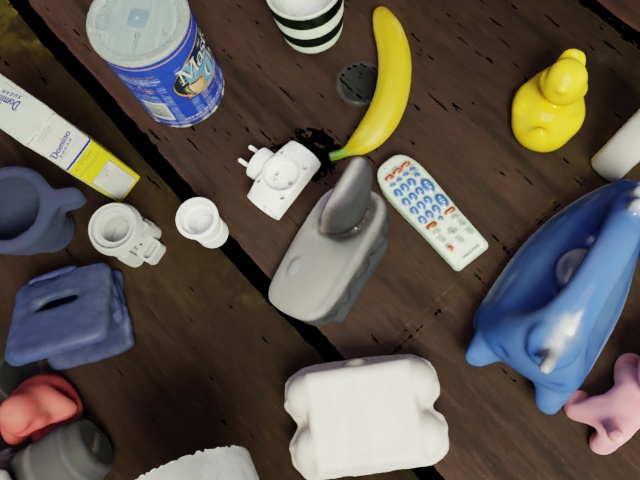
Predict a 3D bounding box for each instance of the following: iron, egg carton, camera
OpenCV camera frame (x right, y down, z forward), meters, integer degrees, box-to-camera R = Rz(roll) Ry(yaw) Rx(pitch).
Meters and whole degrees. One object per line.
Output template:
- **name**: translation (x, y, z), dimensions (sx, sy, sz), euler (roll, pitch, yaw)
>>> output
- **iron**: translation (0.245, 0.026, 0.526), dimensions (0.118, 0.141, 0.258), euler (32, 81, 12)
- **egg carton**: translation (0.042, 0.166, 0.546), dimensions (0.150, 0.069, 0.107), euler (-10, 75, 3)
- **camera**: translation (-0.264, 0.245, 0.538), dimensions (0.137, 0.101, 0.143), euler (-34, 75, -4)

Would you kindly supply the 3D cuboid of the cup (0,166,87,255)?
- **cup**: translation (-0.293, -0.025, 0.611), dimensions (0.117, 0.095, 0.091), euler (-14, 75, 2)

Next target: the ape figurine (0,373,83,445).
- **ape figurine**: translation (-0.281, 0.169, 0.563), dimensions (0.077, 0.092, 0.076), euler (-3, 76, 5)

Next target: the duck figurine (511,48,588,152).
- **duck figurine**: translation (0.246, -0.150, 0.599), dimensions (0.077, 0.086, 0.105), euler (24, 79, 11)

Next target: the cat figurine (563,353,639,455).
- **cat figurine**: translation (0.294, 0.136, 0.506), dimensions (0.128, 0.118, 0.067), euler (-38, 75, -5)

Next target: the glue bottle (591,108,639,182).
- **glue bottle**: translation (0.318, -0.114, 0.538), dimensions (0.078, 0.173, 0.037), euler (-43, 76, -6)

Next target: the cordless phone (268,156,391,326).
- **cordless phone**: translation (0.005, 0.002, 0.531), dimensions (0.094, 0.185, 0.148), euler (25, 80, 11)

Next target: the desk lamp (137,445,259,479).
- **desk lamp**: translation (-0.067, 0.269, 0.456), dimensions (0.118, 0.213, 0.203), euler (-29, 75, -2)

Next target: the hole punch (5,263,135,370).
- **hole punch**: translation (-0.259, 0.075, 0.585), dimensions (0.108, 0.091, 0.101), euler (-17, 75, 1)
